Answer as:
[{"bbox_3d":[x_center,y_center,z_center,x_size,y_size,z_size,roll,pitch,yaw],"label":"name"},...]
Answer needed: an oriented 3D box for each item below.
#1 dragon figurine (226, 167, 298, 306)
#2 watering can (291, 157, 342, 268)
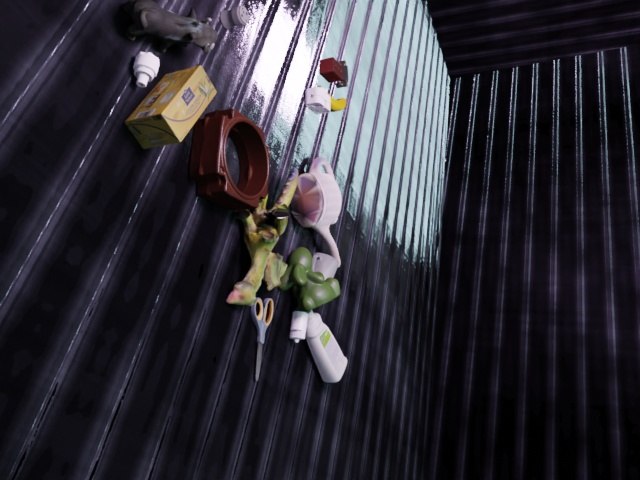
[{"bbox_3d":[-0.123,0.007,1.303,0.419,0.122,0.237,-57,153,-49],"label":"dragon figurine"},{"bbox_3d":[0.005,-0.077,1.535,0.225,0.104,0.347,-8,92,-63],"label":"watering can"}]
